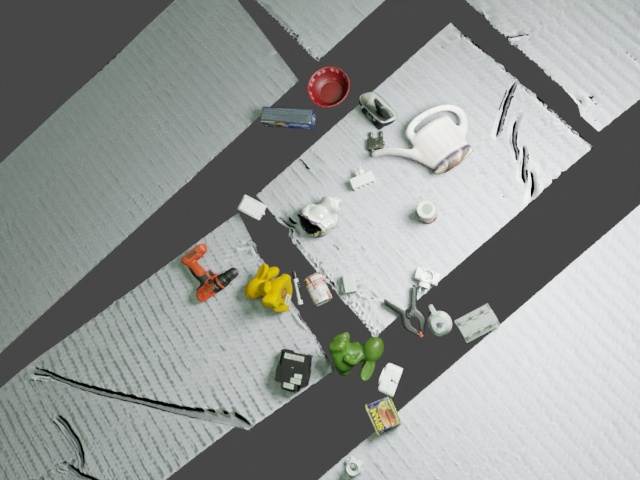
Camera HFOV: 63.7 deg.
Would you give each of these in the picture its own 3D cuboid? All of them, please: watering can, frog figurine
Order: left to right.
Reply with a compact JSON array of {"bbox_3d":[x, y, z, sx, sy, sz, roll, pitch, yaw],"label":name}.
[{"bbox_3d":[0.006,-0.092,1.837,0.138,0.120,0.162,20,50,23],"label":"frog figurine"},{"bbox_3d":[0.370,-0.320,1.778,0.347,0.103,0.227,-34,75,4],"label":"watering can"}]
